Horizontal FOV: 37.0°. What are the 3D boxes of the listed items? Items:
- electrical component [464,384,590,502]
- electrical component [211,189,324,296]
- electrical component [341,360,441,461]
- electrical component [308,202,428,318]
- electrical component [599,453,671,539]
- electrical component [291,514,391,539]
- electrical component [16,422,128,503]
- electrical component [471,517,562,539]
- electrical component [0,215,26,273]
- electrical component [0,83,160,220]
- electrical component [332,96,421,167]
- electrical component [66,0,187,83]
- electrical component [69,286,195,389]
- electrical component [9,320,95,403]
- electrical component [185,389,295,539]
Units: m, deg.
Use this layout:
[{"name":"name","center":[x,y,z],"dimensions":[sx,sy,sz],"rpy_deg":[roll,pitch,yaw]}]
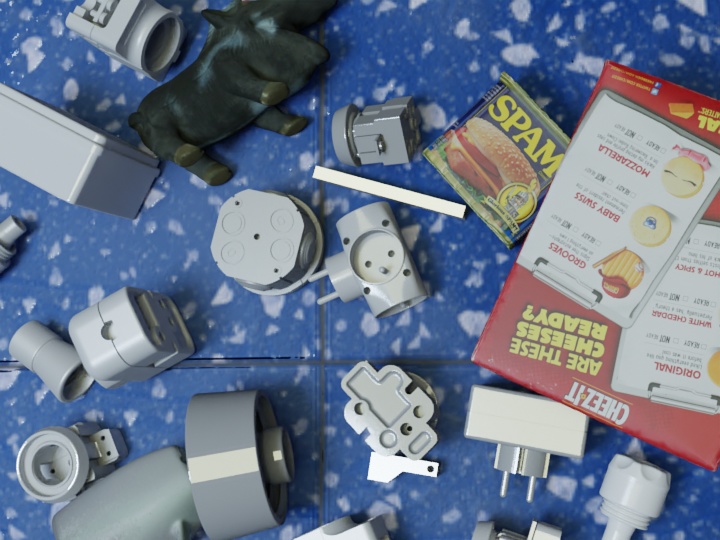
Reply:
[{"name":"electrical component","center":[0.116,0.125,0.761],"dimensions":[0.083,0.047,0.075],"rpy_deg":[9,85,13]},{"name":"electrical component","center":[-0.071,-0.022,0.817],"dimensions":[0.080,0.051,0.080],"rpy_deg":[-1,83,12]},{"name":"electrical component","center":[0.026,0.101,0.779],"dimensions":[0.058,0.057,0.078],"rpy_deg":[-46,77,4]},{"name":"electrical component","center":[0.000,0.000,0.803],"dimensions":[0.079,0.044,0.077],"rpy_deg":[-24,79,9]},{"name":"electrical component","center":[0.186,0.161,0.744],"dimensions":[0.043,0.043,0.062],"rpy_deg":[20,90,14]},{"name":"electrical component","center":[-0.022,0.214,0.779],"dimensions":[0.089,0.050,0.055],"rpy_deg":[-25,79,8]},{"name":"electrical component","center":[-0.227,0.149,0.829],"dimensions":[0.078,0.057,0.058],"rpy_deg":[-25,79,8]},{"name":"electrical component","center":[0.102,0.209,0.750],"dimensions":[0.057,0.058,0.078],"rpy_deg":[17,87,11]},{"name":"electrical component","center":[-0.300,-0.019,0.872],"dimensions":[0.062,0.043,0.043],"rpy_deg":[-39,77,4]},{"name":"electrical component","center":[-0.228,-0.089,0.831],"dimensions":[0.109,0.109,0.056],"rpy_deg":[27,92,14]},{"name":"electrical component","center":[0.012,-0.103,0.808],"dimensions":[0.055,0.066,0.048],"rpy_deg":[-4,117,19]},{"name":"electrical component","center":[-0.177,-0.187,0.840],"dimensions":[0.056,0.089,0.050],"rpy_deg":[28,90,14]},{"name":"electrical component","center":[-0.173,0.052,0.808],"dimensions":[0.059,0.095,0.053],"rpy_deg":[-29,79,8]},{"name":"electrical component","center":[-0.245,0.069,0.851],"dimensions":[0.065,0.044,0.044],"rpy_deg":[33,91,19]},{"name":"electrical component","center":[-0.081,0.137,0.775],"dimensions":[0.060,0.108,0.108],"rpy_deg":[-11,81,5]}]
